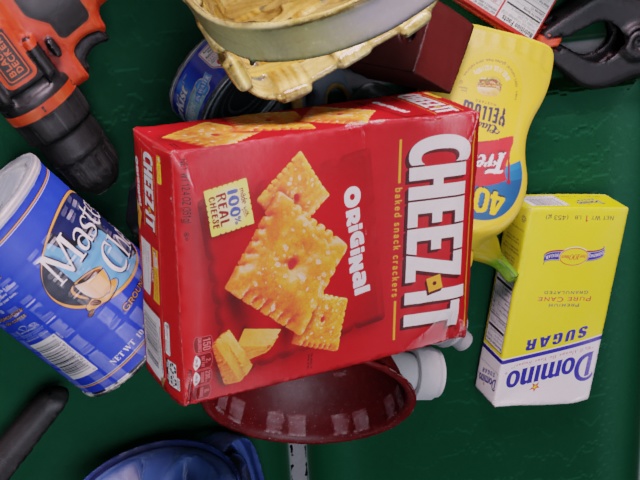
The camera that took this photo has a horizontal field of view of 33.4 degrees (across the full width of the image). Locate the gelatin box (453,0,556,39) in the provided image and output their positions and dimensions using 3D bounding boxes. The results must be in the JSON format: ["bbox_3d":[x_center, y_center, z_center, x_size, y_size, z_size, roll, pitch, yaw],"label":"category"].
[{"bbox_3d":[0.144,-0.201,0.786,0.073,0.030,0.089,26,100,-25],"label":"gelatin box"}]

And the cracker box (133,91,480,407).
[{"bbox_3d":[-0.004,0.001,0.678,0.213,0.072,0.164,-10,113,-26],"label":"cracker box"}]

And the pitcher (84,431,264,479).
[{"bbox_3d":[-0.093,0.278,0.830,0.149,0.145,0.243,-17,122,-6],"label":"pitcher"}]

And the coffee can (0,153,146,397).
[{"bbox_3d":[-0.178,0.025,0.726,0.103,0.103,0.140,-45,115,2],"label":"coffee can"}]

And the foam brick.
[{"bbox_3d":[0.056,-0.138,0.742,0.051,0.078,0.053,19,88,-52],"label":"foam brick"}]

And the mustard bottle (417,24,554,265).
[{"bbox_3d":[0.106,-0.057,0.782,0.096,0.058,0.191,12,90,-10],"label":"mustard bottle"}]

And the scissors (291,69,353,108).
[{"bbox_3d":[-0.011,-0.144,0.765,0.096,0.016,0.202,-8,111,-15],"label":"scissors"}]

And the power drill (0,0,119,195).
[{"bbox_3d":[-0.137,-0.142,0.704,0.187,0.057,0.184,-36,121,-4],"label":"power drill"}]

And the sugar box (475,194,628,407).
[{"bbox_3d":[0.190,0.051,0.881,0.093,0.048,0.176,-1,108,-17],"label":"sugar box"}]

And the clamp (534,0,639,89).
[{"bbox_3d":[0.246,-0.166,0.824,0.171,0.039,0.120,4,106,-18],"label":"clamp"}]

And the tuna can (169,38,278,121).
[{"bbox_3d":[-0.058,-0.106,0.720,0.086,0.086,0.034,-46,72,3],"label":"tuna can"}]

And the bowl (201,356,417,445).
[{"bbox_3d":[-0.009,0.099,0.807,0.162,0.055,0.162,0,147,0],"label":"bowl"}]

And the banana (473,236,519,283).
[{"bbox_3d":[0.055,0.012,0.820,0.197,0.037,0.069,-9,75,-8],"label":"banana"}]

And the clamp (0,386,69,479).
[{"bbox_3d":[-0.261,0.200,0.799,0.209,0.036,0.164,-12,113,-15],"label":"clamp"}]
